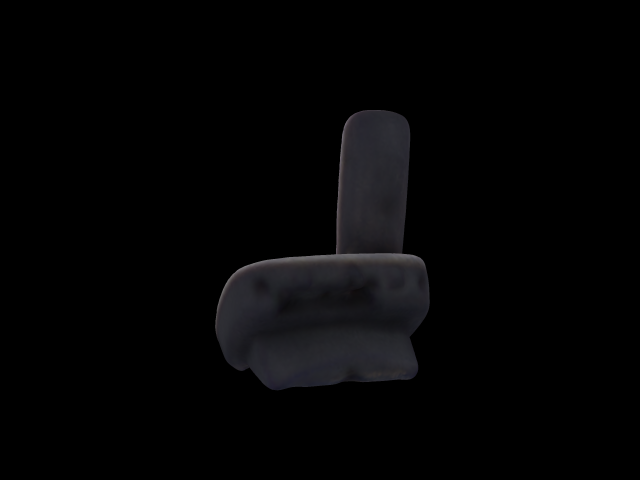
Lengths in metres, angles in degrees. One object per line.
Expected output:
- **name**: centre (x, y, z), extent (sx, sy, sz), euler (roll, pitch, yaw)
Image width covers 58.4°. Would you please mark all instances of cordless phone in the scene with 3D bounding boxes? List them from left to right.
- **cordless phone**: centre (0.004, 0.001, 0.400), extent (0.148, 0.185, 0.094), euler (-1, 3, -27)
